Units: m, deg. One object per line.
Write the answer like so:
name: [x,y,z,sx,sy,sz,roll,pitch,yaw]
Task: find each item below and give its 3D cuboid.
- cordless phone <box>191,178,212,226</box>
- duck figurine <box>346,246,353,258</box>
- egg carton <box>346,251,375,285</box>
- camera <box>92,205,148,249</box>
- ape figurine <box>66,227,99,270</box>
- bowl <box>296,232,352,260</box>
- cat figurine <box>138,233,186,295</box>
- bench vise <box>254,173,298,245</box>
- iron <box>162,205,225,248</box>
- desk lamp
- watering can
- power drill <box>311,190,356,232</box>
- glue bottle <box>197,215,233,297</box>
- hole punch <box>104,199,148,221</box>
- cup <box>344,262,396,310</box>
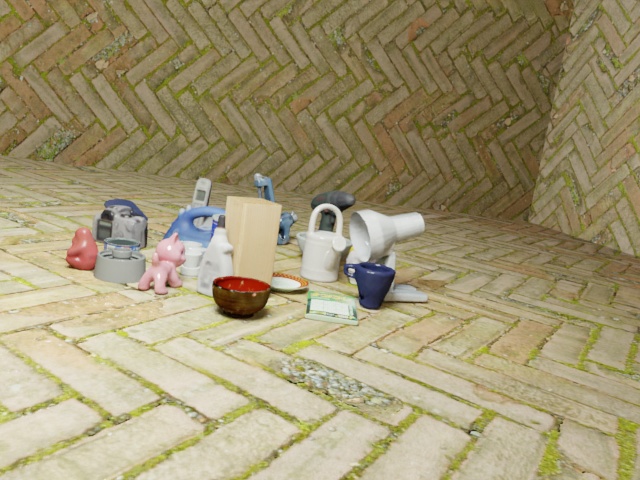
cordless phone: [-0.325,-0.086,1.706,0.147,0.185,0.094,12,11,17]
duck figurine: [0.124,0.027,1.738,0.078,0.086,0.104,4,11,-21]
egg carton: [0.122,0.076,1.515,0.107,0.069,0.150,8,10,-3]
camera: [-0.516,-0.041,1.545,0.143,0.101,0.137,12,11,18]
ape figurine: [-0.518,0.016,1.254,0.076,0.092,0.078,14,12,29]
bowl: [0.008,0.029,1.665,0.167,0.075,0.167,8,10,-1]
cat figurine: [-0.324,0.042,1.202,0.067,0.118,0.128,10,10,9]
bench vise: [-0.166,-0.098,1.805,0.121,0.220,0.208,15,12,32]
iron: [-0.309,-0.029,1.533,0.257,0.141,0.119,11,11,15]
desk lamp: [0.165,0.034,1.376,0.204,0.213,0.117,4,11,-23]
watering can: [0.015,0.005,1.464,0.172,0.194,0.101,18,14,42]
power drill: [0.034,-0.053,1.756,0.076,0.208,0.228,3,12,-28]
glue bottle: [-0.211,0.033,1.188,0.078,0.173,0.037,14,12,27]
hole punch: [-0.566,-0.069,1.679,0.100,0.091,0.109,15,12,31]
cup: [0.104,0.103,1.283,0.117,0.095,0.092,11,11,12]
